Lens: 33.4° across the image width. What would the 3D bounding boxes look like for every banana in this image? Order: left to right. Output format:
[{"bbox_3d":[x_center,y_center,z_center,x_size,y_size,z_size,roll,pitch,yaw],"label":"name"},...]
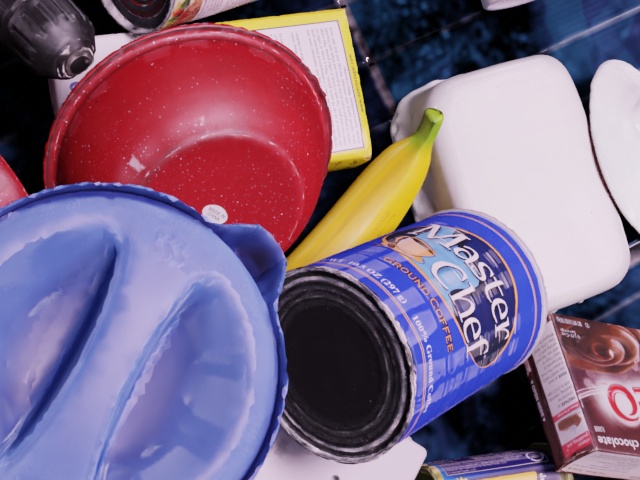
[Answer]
[{"bbox_3d":[0.002,0.005,0.619,0.037,0.069,0.197,35,78,25],"label":"banana"}]

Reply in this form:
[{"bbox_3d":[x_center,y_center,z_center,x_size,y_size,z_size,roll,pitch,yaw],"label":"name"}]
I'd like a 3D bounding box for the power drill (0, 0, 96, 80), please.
[{"bbox_3d":[-0.229,-0.106,0.536,0.187,0.057,0.184,-37,66,-19],"label":"power drill"}]

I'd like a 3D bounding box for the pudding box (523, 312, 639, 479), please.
[{"bbox_3d":[0.180,0.097,0.644,0.113,0.039,0.090,10,49,-30],"label":"pudding box"}]

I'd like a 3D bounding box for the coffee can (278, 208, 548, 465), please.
[{"bbox_3d":[0.045,0.047,0.576,0.140,0.103,0.103,-20,88,-49],"label":"coffee can"}]

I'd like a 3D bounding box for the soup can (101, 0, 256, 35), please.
[{"bbox_3d":[-0.068,-0.161,0.600,0.102,0.069,0.068,-29,92,-42],"label":"soup can"}]

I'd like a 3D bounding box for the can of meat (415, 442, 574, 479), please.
[{"bbox_3d":[0.104,0.176,0.630,0.083,0.057,0.102,-5,83,-16],"label":"can of meat"}]

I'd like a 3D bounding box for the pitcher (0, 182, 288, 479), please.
[{"bbox_3d":[-0.118,0.065,0.476,0.149,0.243,0.145,9,79,-16],"label":"pitcher"}]

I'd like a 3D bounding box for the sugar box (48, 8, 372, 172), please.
[{"bbox_3d":[-0.063,-0.076,0.619,0.176,0.048,0.093,-10,85,-15],"label":"sugar box"}]

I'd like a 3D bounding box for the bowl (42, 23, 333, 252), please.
[{"bbox_3d":[-0.060,-0.028,0.560,0.162,0.055,0.162,-12,127,-16],"label":"bowl"}]

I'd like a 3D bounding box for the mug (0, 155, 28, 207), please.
[{"bbox_3d":[-0.206,-0.015,0.550,0.117,0.093,0.081,37,62,28],"label":"mug"}]
